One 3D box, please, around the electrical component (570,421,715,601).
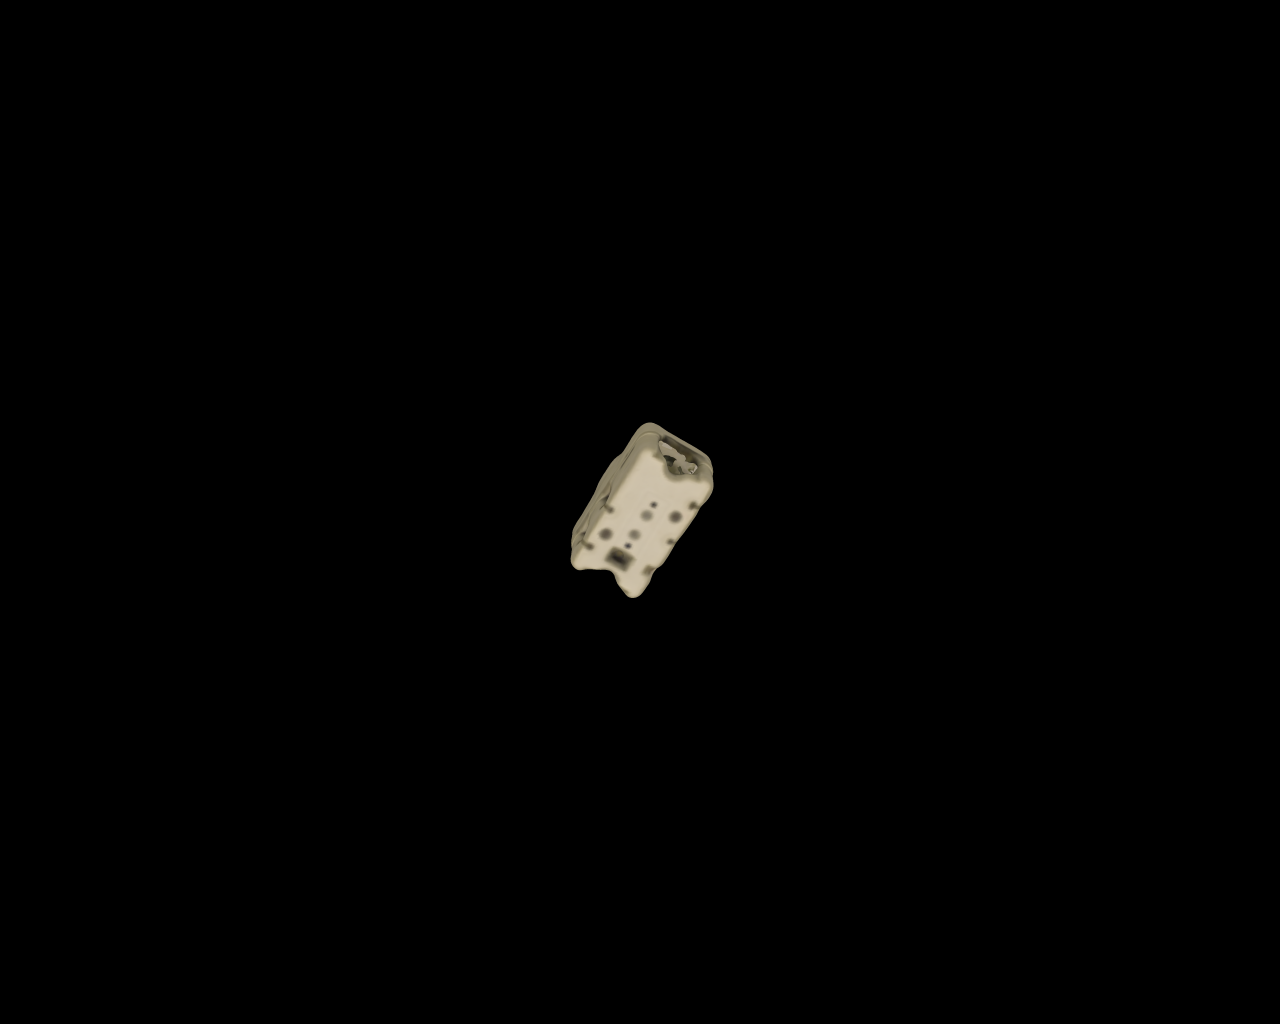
[{"bbox_3d":[0.001,-0.003,0.650,0.050,0.089,0.056,30,20,-12],"label":"electrical component"}]
